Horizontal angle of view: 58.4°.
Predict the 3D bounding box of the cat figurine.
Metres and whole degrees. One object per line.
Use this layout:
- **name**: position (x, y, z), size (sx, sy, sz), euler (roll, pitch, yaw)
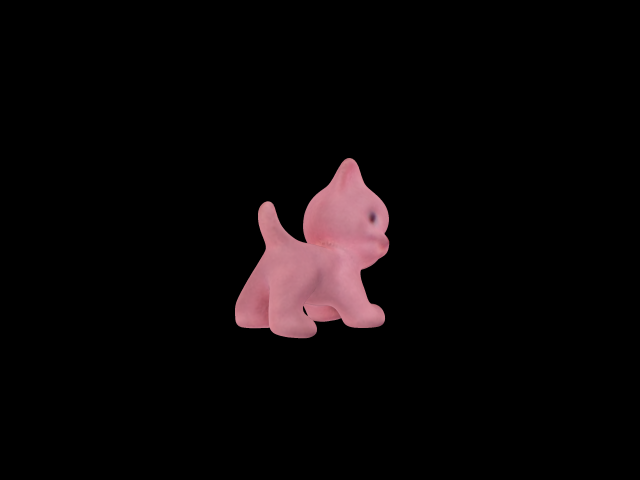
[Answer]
- **cat figurine**: position (0.004, 0.001, 0.400), size (0.067, 0.118, 0.128), euler (0, 0, 44)
